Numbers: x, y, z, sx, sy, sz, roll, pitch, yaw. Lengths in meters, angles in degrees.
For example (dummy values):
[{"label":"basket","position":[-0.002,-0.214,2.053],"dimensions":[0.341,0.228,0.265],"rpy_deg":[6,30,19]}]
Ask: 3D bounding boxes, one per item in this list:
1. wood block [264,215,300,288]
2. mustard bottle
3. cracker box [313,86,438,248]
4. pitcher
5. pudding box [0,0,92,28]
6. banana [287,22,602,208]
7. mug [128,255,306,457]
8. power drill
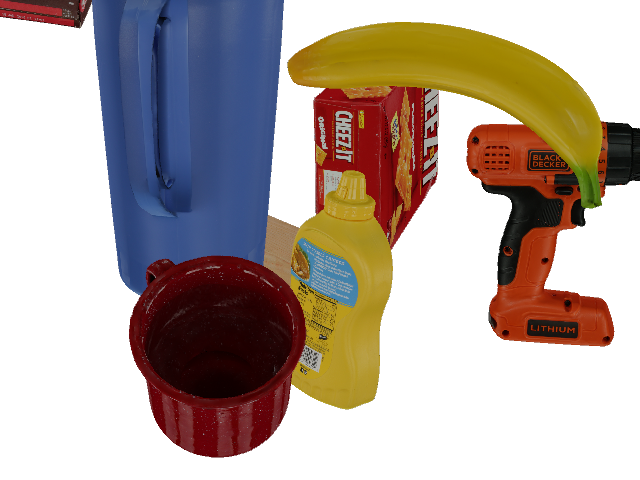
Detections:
[{"label":"wood block","position":[-0.046,0.039,1.187],"dimensions":[0.090,0.090,0.206],"rpy_deg":[-10,23,-40]},{"label":"mustard bottle","position":[0.015,0.035,0.880],"dimensions":[0.058,0.192,0.096],"rpy_deg":[-11,27,-39]},{"label":"cracker box","position":[0.060,-0.092,1.034],"dimensions":[0.072,0.164,0.213],"rpy_deg":[8,28,18]},{"label":"pitcher","position":[-0.094,-0.077,0.742],"dimensions":[0.149,0.243,0.145],"rpy_deg":[-14,29,-33]},{"label":"pudding box","position":[-0.234,-0.223,0.895],"dimensions":[0.090,0.039,0.113],"rpy_deg":[8,36,-5]},{"label":"banana","position":[0.080,-0.088,0.609],"dimensions":[0.198,0.069,0.037],"rpy_deg":[24,-12,11]},{"label":"mug","position":[-0.064,0.061,0.598],"dimensions":[0.093,0.117,0.081],"rpy_deg":[-31,-27,-23]},{"label":"power drill","position":[0.213,-0.008,0.888],"dimensions":[0.184,0.188,0.057],"rpy_deg":[3,18,11]}]
